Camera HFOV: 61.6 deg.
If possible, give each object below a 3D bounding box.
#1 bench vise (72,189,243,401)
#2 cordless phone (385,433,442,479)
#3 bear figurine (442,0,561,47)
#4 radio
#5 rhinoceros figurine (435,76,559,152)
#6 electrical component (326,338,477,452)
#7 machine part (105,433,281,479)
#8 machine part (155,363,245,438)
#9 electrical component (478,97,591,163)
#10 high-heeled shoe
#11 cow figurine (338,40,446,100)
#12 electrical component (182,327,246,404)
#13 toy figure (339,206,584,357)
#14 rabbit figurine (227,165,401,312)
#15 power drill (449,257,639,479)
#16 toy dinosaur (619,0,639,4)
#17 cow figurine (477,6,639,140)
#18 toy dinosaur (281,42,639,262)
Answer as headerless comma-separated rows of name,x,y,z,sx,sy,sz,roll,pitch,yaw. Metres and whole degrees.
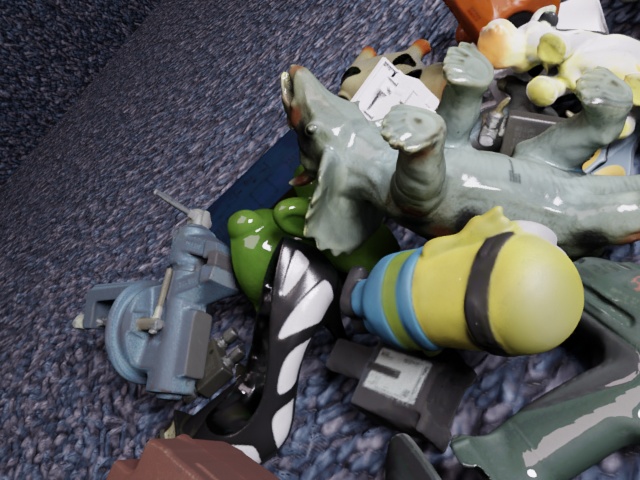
bench vise,-0.203,0.071,0.636,0.241,0.128,0.223,-7,79,29
cordless phone,0.061,0.220,0.340,0.184,0.089,0.146,-125,38,-81
bear figurine,0.187,-0.291,0.580,0.120,0.131,0.196,-22,47,24
radio,-0.063,-0.052,0.731,0.229,0.073,0.131,-44,35,-2
rhinoceros figurine,0.154,-0.088,0.567,0.190,0.073,0.112,-26,50,21
electrical component,0.062,0.121,0.458,0.119,0.047,0.075,2,55,46
machine part,-0.085,0.255,0.363,0.201,0.087,0.201,14,81,43
machine part,-0.121,0.192,0.573,0.139,0.039,0.084,-44,28,3
electrical component,0.184,-0.085,0.476,0.102,0.078,0.045,19,28,11
high-heeled shoe,-0.074,0.115,0.495,0.249,0.145,0.086,-37,13,-10
cow figurine,0.102,-0.201,0.713,0.195,0.085,0.127,17,61,48
electrical component,-0.129,0.149,0.635,0.094,0.021,0.063,-43,35,2
toy figure,0.094,0.043,0.386,0.180,0.082,0.089,-16,56,41
rabbit figurine,-0.001,-0.002,0.577,0.170,0.158,0.121,-6,38,21
power drill,0.193,0.114,0.314,0.207,0.086,0.232,-45,34,5
toy dinosaur,0.378,-0.225,0.414,0.198,0.104,0.472,-29,27,-8
cow figurine,0.234,-0.167,0.493,0.167,0.068,0.098,38,57,25
toy dinosaur,0.146,-0.037,0.430,0.405,0.192,0.131,16,61,1
